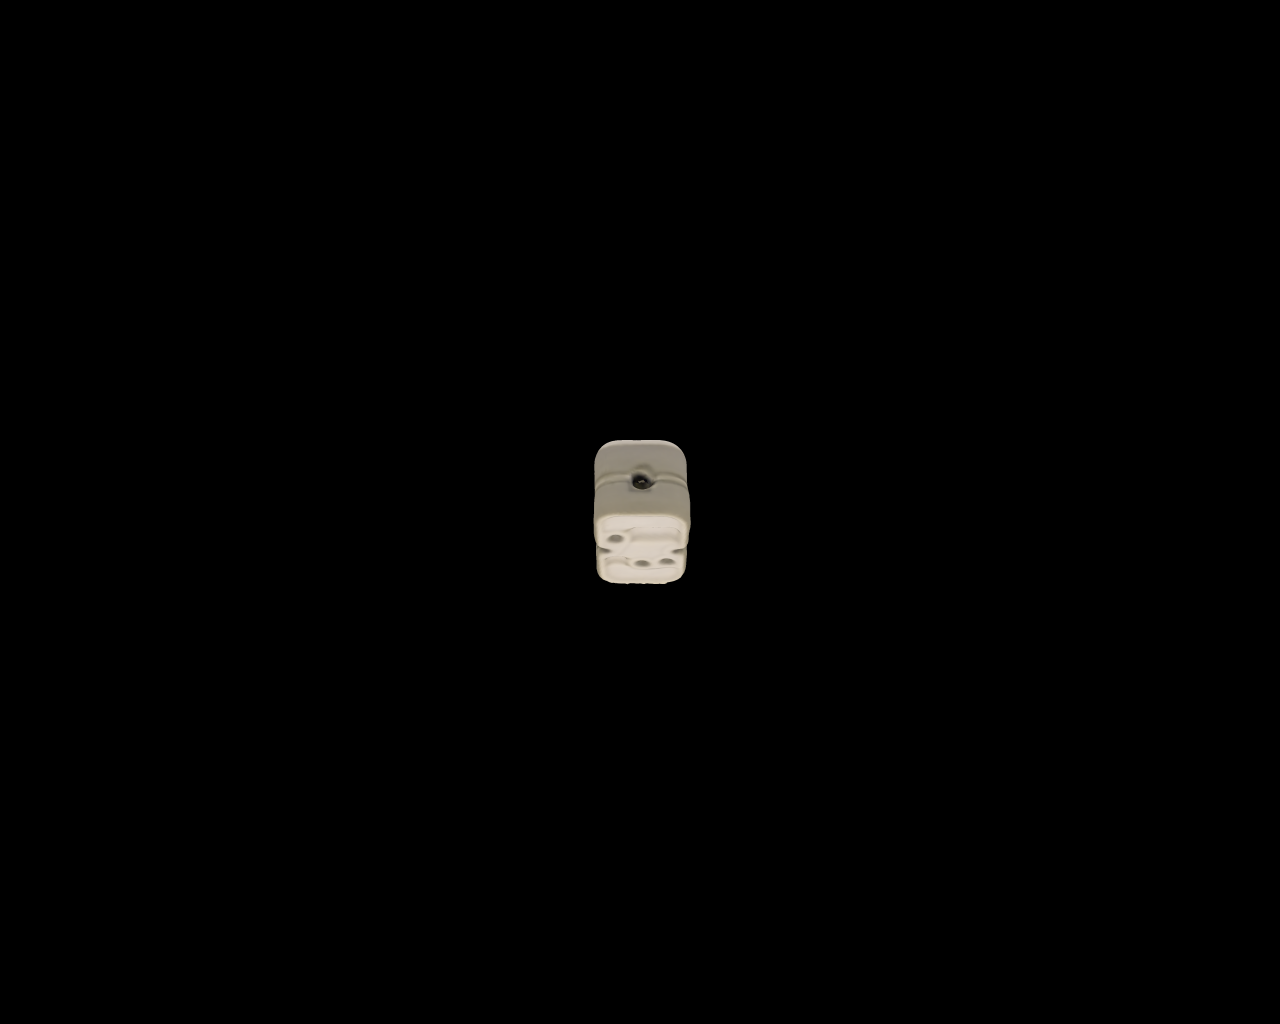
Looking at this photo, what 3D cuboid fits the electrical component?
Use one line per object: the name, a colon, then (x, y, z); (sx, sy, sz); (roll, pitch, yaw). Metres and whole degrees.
electrical component: (0.001, -0.003, 0.650); (0.054, 0.059, 0.095); (0, -28, 0)
